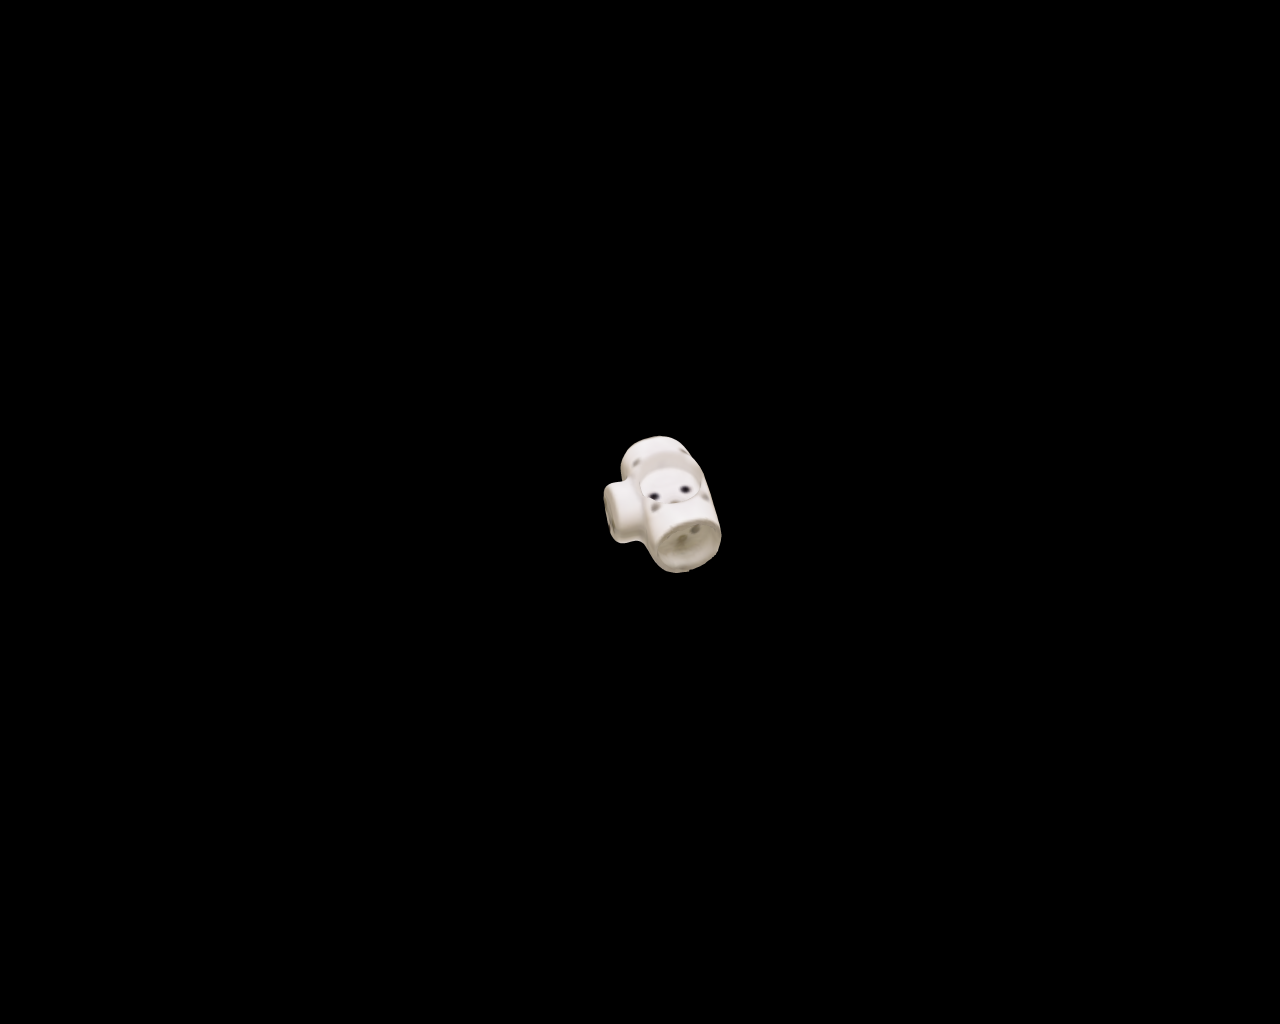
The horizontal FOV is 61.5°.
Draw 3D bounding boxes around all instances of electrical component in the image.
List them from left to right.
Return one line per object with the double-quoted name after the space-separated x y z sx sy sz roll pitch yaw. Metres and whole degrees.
0.001 -0.003 0.650 0.079 0.044 0.077 -11 47 -11 "electrical component"
